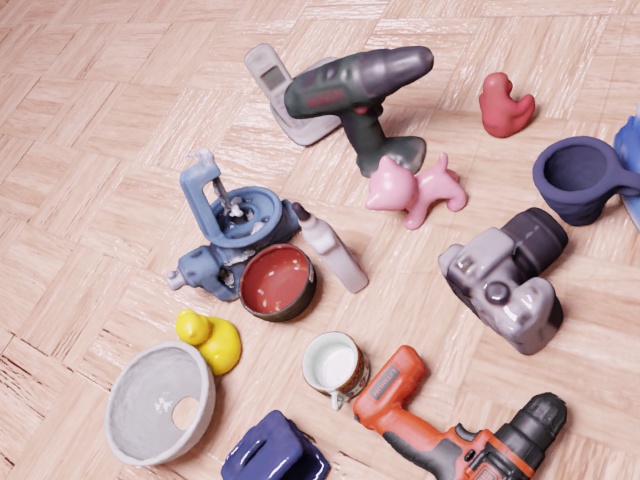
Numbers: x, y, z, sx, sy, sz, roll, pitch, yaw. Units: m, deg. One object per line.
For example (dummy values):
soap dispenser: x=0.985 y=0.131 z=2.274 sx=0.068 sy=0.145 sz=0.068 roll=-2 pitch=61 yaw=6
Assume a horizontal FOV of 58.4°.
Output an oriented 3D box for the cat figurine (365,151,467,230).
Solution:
cat figurine: x=0.121 y=-0.074 z=0.765 sx=0.127 sy=0.118 sz=0.067 roll=-27 pitch=50 yaw=11

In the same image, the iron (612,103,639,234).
iron: x=0.385 y=-0.071 z=0.602 sx=0.118 sy=0.142 sz=0.257 roll=-29 pitch=50 yaw=9

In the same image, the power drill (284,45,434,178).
power drill: x=0.073 y=-0.176 z=0.799 sx=0.228 sy=0.209 sz=0.076 roll=1 pitch=61 yaw=30

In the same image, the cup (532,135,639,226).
cup: x=0.313 y=-0.057 z=0.664 sx=0.117 sy=0.095 sz=0.092 roll=16 pitch=69 yaw=36

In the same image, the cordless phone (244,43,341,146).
cordless phone: x=-0.026 y=-0.256 z=0.922 sx=0.147 sy=0.186 sz=0.094 roll=-37 pitch=49 yaw=2

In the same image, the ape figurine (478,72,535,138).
ape figurine: x=0.250 y=-0.193 z=0.790 sx=0.076 sy=0.092 sz=0.077 roll=-46 pitch=50 yaw=-6

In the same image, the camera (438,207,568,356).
camera: x=0.223 y=0.031 z=0.651 sx=0.137 sy=0.101 sz=0.142 roll=-41 pitch=49 yaw=-1

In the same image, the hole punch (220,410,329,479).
hole punch: x=-0.064 y=0.260 z=0.663 sx=0.109 sy=0.091 sz=0.100 roll=-48 pitch=50 yaw=-7

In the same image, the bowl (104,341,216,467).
bowl: x=-0.202 y=0.226 z=0.773 sx=0.167 sy=0.075 sz=0.167 roll=-14 pitch=54 yaw=20

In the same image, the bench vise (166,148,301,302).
bench vise: x=-0.140 y=-0.014 z=0.801 sx=0.121 sy=0.220 sz=0.207 roll=23 pitch=72 yaw=37

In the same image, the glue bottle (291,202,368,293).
glue bottle: x=0.007 y=0.003 z=0.741 sx=0.037 sy=0.174 sz=0.078 roll=-37 pitch=49 yaw=3

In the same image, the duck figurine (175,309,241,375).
duck figurine: x=-0.165 y=0.137 z=0.804 sx=0.077 sy=0.086 sz=0.104 roll=-44 pitch=49 yaw=-3
